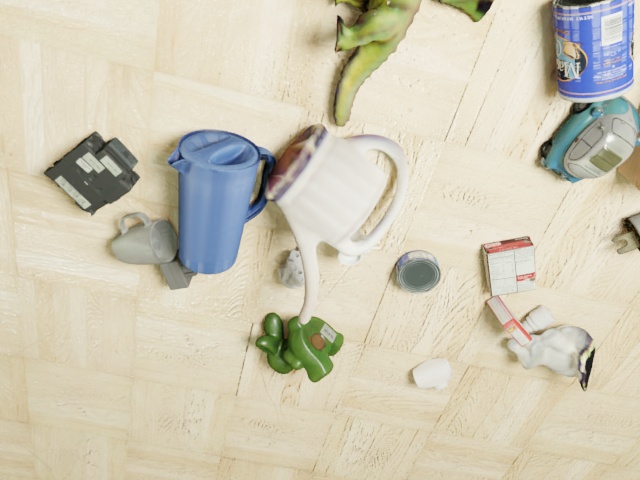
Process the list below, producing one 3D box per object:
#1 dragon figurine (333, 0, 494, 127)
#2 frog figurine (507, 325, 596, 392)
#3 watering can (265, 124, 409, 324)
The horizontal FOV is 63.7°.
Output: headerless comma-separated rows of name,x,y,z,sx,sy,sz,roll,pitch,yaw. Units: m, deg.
dragon figurine,0.137,-0.342,0.730,0.243,0.125,0.400,-4,-42,-4
frog figurine,0.486,0.230,1.086,0.160,0.124,0.135,15,-20,39
watering can,0.003,-0.044,0.868,0.223,0.348,0.104,36,-1,-12
